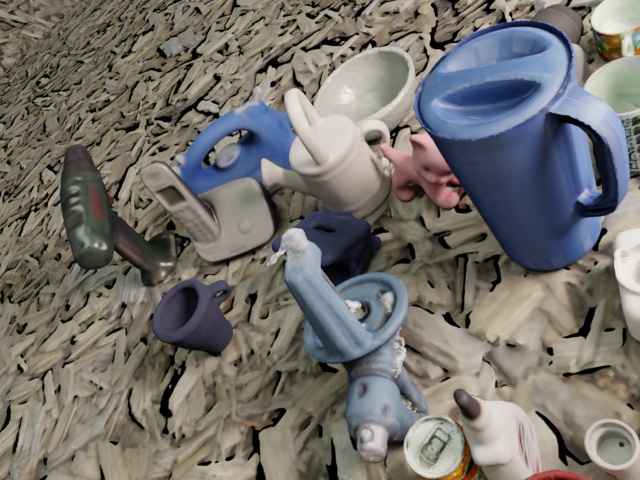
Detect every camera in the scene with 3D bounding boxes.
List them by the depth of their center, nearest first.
[{"bbox_3d":[0.279,-0.232,0.717,0.137,0.101,0.142,-50,44,-7],"label":"camera"}]

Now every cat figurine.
[{"bbox_3d":[0.131,-0.100,0.709,0.127,0.118,0.067,13,66,42],"label":"cat figurine"}]

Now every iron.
[{"bbox_3d":[-0.151,-0.129,0.919,0.258,0.142,0.118,-34,44,9],"label":"iron"}]

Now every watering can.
[{"bbox_3d":[0.003,-0.113,0.757,0.173,0.195,0.100,-40,43,3],"label":"watering can"}]

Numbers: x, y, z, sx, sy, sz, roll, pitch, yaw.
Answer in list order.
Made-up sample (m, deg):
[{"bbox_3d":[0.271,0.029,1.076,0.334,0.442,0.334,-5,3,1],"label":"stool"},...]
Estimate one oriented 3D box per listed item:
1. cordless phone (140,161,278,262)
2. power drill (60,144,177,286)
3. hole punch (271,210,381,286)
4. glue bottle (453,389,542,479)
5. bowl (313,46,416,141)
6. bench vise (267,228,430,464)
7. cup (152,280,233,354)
[{"bbox_3d":[-0.160,-0.057,0.838,0.147,0.186,0.094,-22,47,21],"label":"cordless phone"},{"bbox_3d":[-0.328,-0.026,0.918,0.075,0.209,0.229,-32,44,11],"label":"power drill"},{"bbox_3d":[0.007,0.003,0.740,0.108,0.091,0.101,14,67,42],"label":"hole punch"},{"bbox_3d":[0.141,0.157,0.462,0.037,0.174,0.078,-18,49,25],"label":"glue bottle"},{"bbox_3d":[0.076,-0.206,0.863,0.167,0.075,0.167,-19,48,23],"label":"bowl"},{"bbox_3d":[0.039,0.092,0.553,0.121,0.220,0.207,-36,44,8],"label":"bench vise"},{"bbox_3d":[-0.151,0.105,0.772,0.117,0.095,0.091,-35,44,9],"label":"cup"}]
